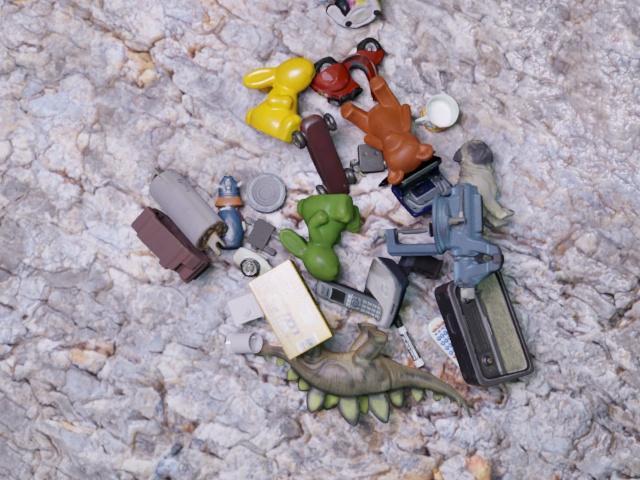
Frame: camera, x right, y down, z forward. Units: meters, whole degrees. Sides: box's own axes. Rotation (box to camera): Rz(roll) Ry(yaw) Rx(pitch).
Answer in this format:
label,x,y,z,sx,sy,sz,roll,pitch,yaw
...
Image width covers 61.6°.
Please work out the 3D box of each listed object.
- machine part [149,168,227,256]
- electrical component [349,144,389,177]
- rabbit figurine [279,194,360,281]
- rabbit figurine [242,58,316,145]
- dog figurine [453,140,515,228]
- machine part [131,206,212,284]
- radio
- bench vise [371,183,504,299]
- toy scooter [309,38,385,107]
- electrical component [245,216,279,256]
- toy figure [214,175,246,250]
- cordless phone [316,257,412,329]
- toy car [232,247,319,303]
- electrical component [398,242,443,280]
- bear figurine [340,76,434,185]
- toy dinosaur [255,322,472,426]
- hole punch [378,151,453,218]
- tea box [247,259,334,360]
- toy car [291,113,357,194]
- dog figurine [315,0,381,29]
label,x,y,z,sx,sy,sz,roll,pitch,yaw
machine part,-0.268,-0.063,1.087,0.079,0.079,0.243,-42,70,-4
electrical component,0.114,-0.170,1.153,0.102,0.045,0.078,1,88,-3
rabbit figurine,-0.002,-0.003,1.095,0.159,0.121,0.170,4,78,9
rabbit figurine,-0.074,-0.298,1.115,0.162,0.122,0.173,32,107,21
dog figurine,0.303,-0.106,1.146,0.172,0.121,0.190,-17,74,-7
machine part,-0.293,0.009,1.063,0.056,0.179,0.179,-45,90,-1
radio,0.336,0.180,1.114,0.131,0.073,0.229,-15,80,-15
bench vise,0.229,0.006,1.044,0.241,0.129,0.223,-3,97,24
toy scooter,0.073,-0.340,1.147,0.184,0.075,0.135,-28,91,-9
electrical component,-0.127,-0.010,1.144,0.094,0.021,0.063,30,87,-2
toy figure,-0.192,-0.057,1.124,0.064,0.058,0.154,2,82,-38
cordless phone,0.086,0.091,1.104,0.184,0.089,0.146,18,131,10
toy car,-0.090,0.078,1.115,0.202,0.073,0.056,30,87,-1
electrical component,0.193,0.040,1.133,0.119,0.075,0.047,23,85,-6
bear figurine,0.135,-0.215,1.078,0.120,0.196,0.131,-37,129,23
toy dinosaur,0.082,0.271,1.106,0.472,0.105,0.198,6,94,6
hole punch,0.209,-0.117,1.124,0.142,0.116,0.092,-34,109,3
tea box,-0.055,0.132,1.033,0.098,0.068,0.169,-28,81,1
toy car,0.010,-0.168,1.110,0.089,0.053,0.201,-35,129,-11
dog figurine,0.047,-0.585,1.142,0.108,0.191,0.219,-21,59,31
